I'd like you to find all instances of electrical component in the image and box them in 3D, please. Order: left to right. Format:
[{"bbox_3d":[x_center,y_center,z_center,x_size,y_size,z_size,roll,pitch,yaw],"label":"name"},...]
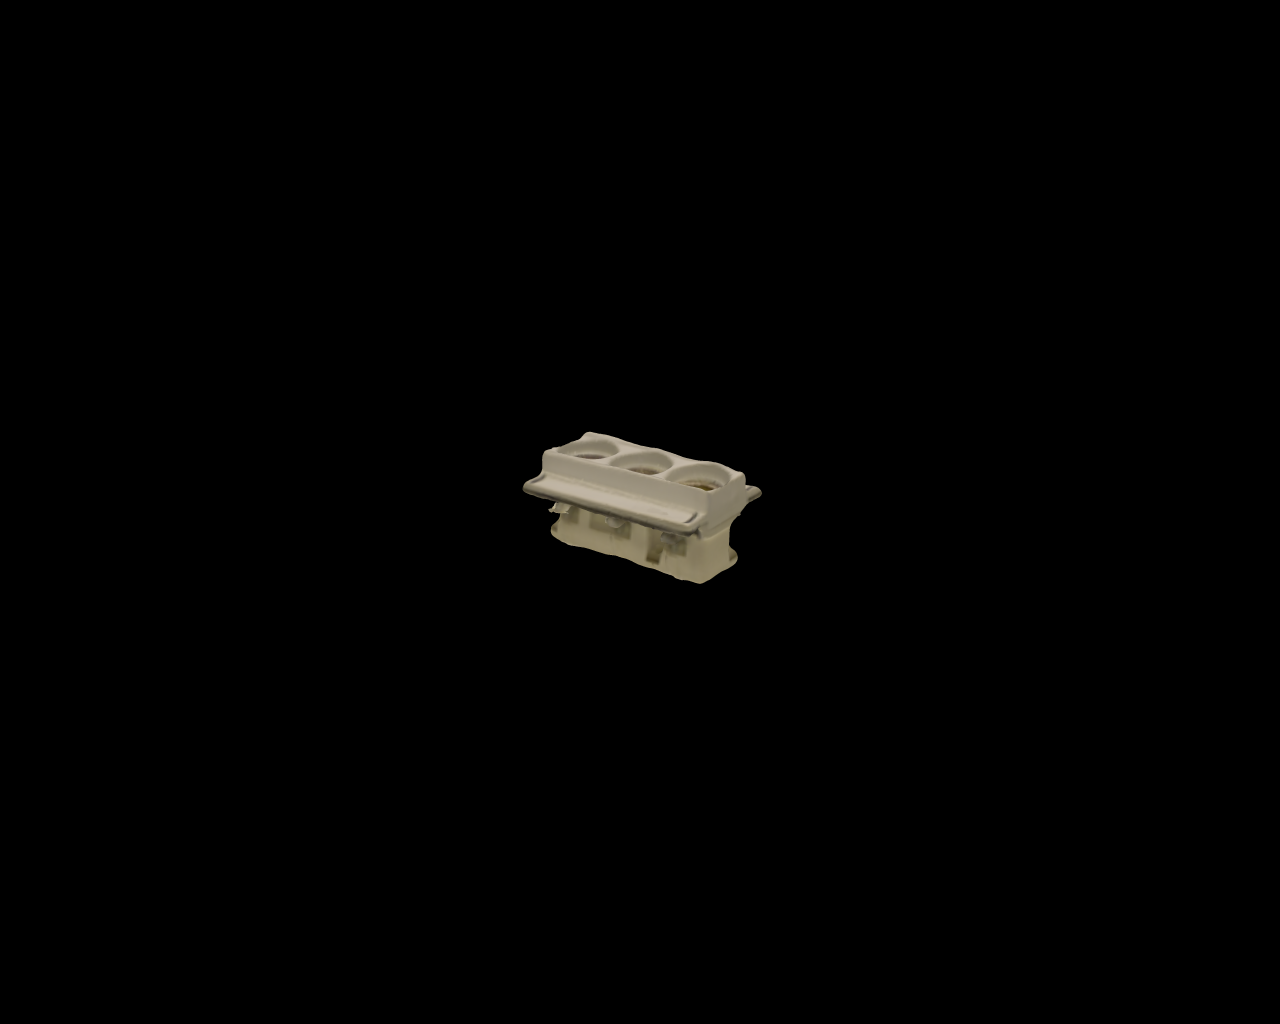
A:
[{"bbox_3d":[0.001,-0.003,0.650,0.121,0.063,0.079,16,27,34],"label":"electrical component"}]
